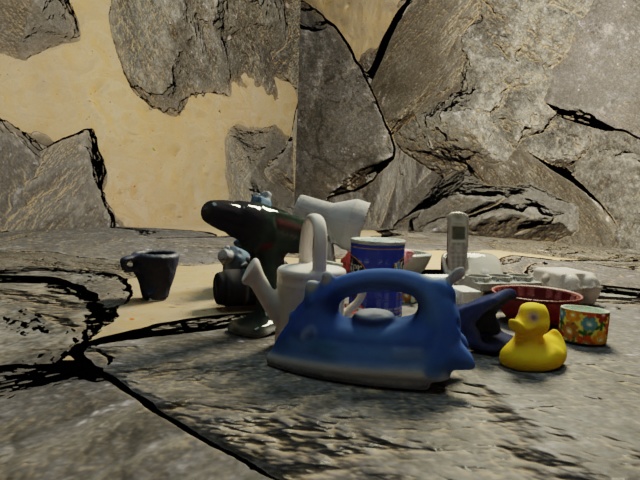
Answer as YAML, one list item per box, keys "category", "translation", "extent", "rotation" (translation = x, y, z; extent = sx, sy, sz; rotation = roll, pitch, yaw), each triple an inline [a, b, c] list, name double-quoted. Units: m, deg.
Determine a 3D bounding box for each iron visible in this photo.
- category: "iron"
  translation: [0.060, 0.098, 0.716]
  extent: [0.258, 0.141, 0.119]
  rotation: [3, 5, 8]

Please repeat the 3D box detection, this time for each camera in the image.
- category: "camera"
  translation: [-0.135, 0.077, 1.091]
  extent: [0.137, 0.101, 0.142]
  rotation: [0, 6, -24]

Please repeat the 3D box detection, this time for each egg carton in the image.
- category: "egg carton"
  translation: [0.541, 0.100, 1.274]
  extent: [0.107, 0.069, 0.150]
  rotation: [1, 5, -16]

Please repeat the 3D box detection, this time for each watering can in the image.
- category: "watering can"
  translation: [-0.020, 0.059, 0.818]
  extent: [0.173, 0.194, 0.100]
  rotation: [-2, 7, -35]

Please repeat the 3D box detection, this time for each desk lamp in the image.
- category: "desk lamp"
  translation: [0.012, 0.005, 1.322]
  extent: [0.203, 0.213, 0.118]
  rotation: [3, 5, 6]

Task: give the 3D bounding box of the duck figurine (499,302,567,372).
- category: "duck figurine"
  translation: [0.294, 0.128, 0.784]
  extent: [0.105, 0.086, 0.077]
  rotation: [-1, 6, -30]

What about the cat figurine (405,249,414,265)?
- category: "cat figurine"
  translation: [0.161, 0.052, 1.389]
  extent: [0.127, 0.118, 0.067]
  rotation: [6, 7, 38]

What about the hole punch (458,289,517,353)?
- category: "hole punch"
  translation: [0.238, 0.116, 0.870]
  extent: [0.100, 0.091, 0.109]
  rotation: [6, 7, 36]

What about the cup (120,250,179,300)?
- category: "cup"
  translation: [-0.332, 0.071, 1.116]
  extent: [0.091, 0.095, 0.118]
  rotation: [7, 7, 43]

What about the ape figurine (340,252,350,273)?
- category: "ape figurine"
  translation: [0.092, 0.050, 1.525]
  extent: [0.077, 0.092, 0.076]
  rotation: [4, 6, 20]

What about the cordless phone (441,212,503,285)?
- category: "cordless phone"
  translation: [0.370, 0.025, 1.393]
  extent: [0.147, 0.185, 0.094]
  rotation: [2, 5, -5]

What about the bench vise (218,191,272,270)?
- category: "bench vise"
  translation: [-0.139, 0.003, 1.250]
  extent: [0.121, 0.220, 0.208]
  rotation: [3, 5, 8]

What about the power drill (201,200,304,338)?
- category: "power drill"
  translation: [-0.094, 0.041, 0.905]
  extent: [0.075, 0.208, 0.230]
  rotation: [6, 7, 38]

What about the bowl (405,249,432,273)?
- category: "bowl"
  translation: [0.205, 0.065, 1.498]
  extent: [0.167, 0.075, 0.167]
  rotation: [2, 5, 0]
